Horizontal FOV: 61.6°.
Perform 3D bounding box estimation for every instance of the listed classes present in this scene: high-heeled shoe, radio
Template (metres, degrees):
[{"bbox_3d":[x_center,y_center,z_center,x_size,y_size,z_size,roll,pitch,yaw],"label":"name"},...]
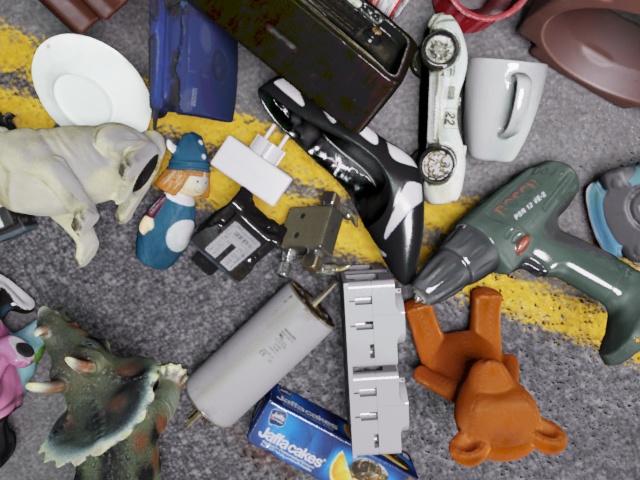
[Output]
[{"bbox_3d":[0.021,-0.069,0.566,0.145,0.086,0.248,-5,73,-20],"label":"high-heeled shoe"},{"bbox_3d":[-0.016,-0.220,0.530,0.229,0.131,0.073,39,130,-7],"label":"radio"}]

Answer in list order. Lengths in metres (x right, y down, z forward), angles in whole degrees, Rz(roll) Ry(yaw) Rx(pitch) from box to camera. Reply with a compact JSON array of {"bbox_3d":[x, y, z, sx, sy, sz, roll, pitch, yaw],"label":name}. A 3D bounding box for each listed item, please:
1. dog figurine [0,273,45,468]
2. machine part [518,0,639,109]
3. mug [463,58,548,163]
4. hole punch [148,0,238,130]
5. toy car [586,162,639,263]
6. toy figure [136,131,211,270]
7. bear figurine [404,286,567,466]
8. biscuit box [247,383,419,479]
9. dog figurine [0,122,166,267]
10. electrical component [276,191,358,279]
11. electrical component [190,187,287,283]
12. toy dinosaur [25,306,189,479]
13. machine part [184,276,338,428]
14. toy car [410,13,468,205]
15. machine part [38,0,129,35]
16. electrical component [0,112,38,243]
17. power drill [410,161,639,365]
[{"bbox_3d":[-0.404,0.160,0.600,0.191,0.108,0.219,40,98,-6],"label":"dog figurine"},{"bbox_3d":[0.314,-0.206,0.512,0.201,0.201,0.087,28,92,-4],"label":"machine part"},{"bbox_3d":[0.196,-0.136,0.572,0.081,0.110,0.107,2,111,-7],"label":"mug"},{"bbox_3d":[-0.131,-0.180,0.558,0.092,0.116,0.142,5,98,-10],"label":"hole punch"},{"bbox_3d":[0.385,-0.044,0.580,0.103,0.162,0.109,-21,91,-43],"label":"toy car"},{"bbox_3d":[-0.157,-0.042,0.593,0.058,0.064,0.154,26,107,0],"label":"toy figure"},{"bbox_3d":[0.161,0.135,0.557,0.120,0.196,0.131,-9,97,3],"label":"bear figurine"},{"bbox_3d":[0.014,0.246,0.636,0.203,0.063,0.059,29,95,-5],"label":"biscuit box"},{"bbox_3d":[-0.276,-0.090,0.540,0.190,0.172,0.121,34,136,-3],"label":"dog figurine"},{"bbox_3d":[-0.002,-0.003,0.600,0.078,0.045,0.102,-7,59,35],"label":"electrical component"},{"bbox_3d":[-0.102,0.005,0.591,0.119,0.048,0.074,-35,108,23],"label":"electrical component"},{"bbox_3d":[-0.220,0.268,0.572,0.131,0.192,0.404,0,96,1],"label":"toy dinosaur"},{"bbox_3d":[-0.068,0.129,0.612,0.243,0.079,0.079,-43,96,5],"label":"machine part"},{"bbox_3d":[0.129,-0.139,0.582,0.056,0.073,0.201,0,98,0],"label":"toy car"},{"bbox_3d":[-0.206,-0.282,0.517,0.179,0.180,0.056,-45,133,5],"label":"machine part"},{"bbox_3d":[-0.374,-0.062,0.595,0.115,0.058,0.134,-19,97,4],"label":"electrical component"},{"bbox_3d":[0.235,0.036,0.558,0.207,0.086,0.232,36,67,19],"label":"power drill"}]
